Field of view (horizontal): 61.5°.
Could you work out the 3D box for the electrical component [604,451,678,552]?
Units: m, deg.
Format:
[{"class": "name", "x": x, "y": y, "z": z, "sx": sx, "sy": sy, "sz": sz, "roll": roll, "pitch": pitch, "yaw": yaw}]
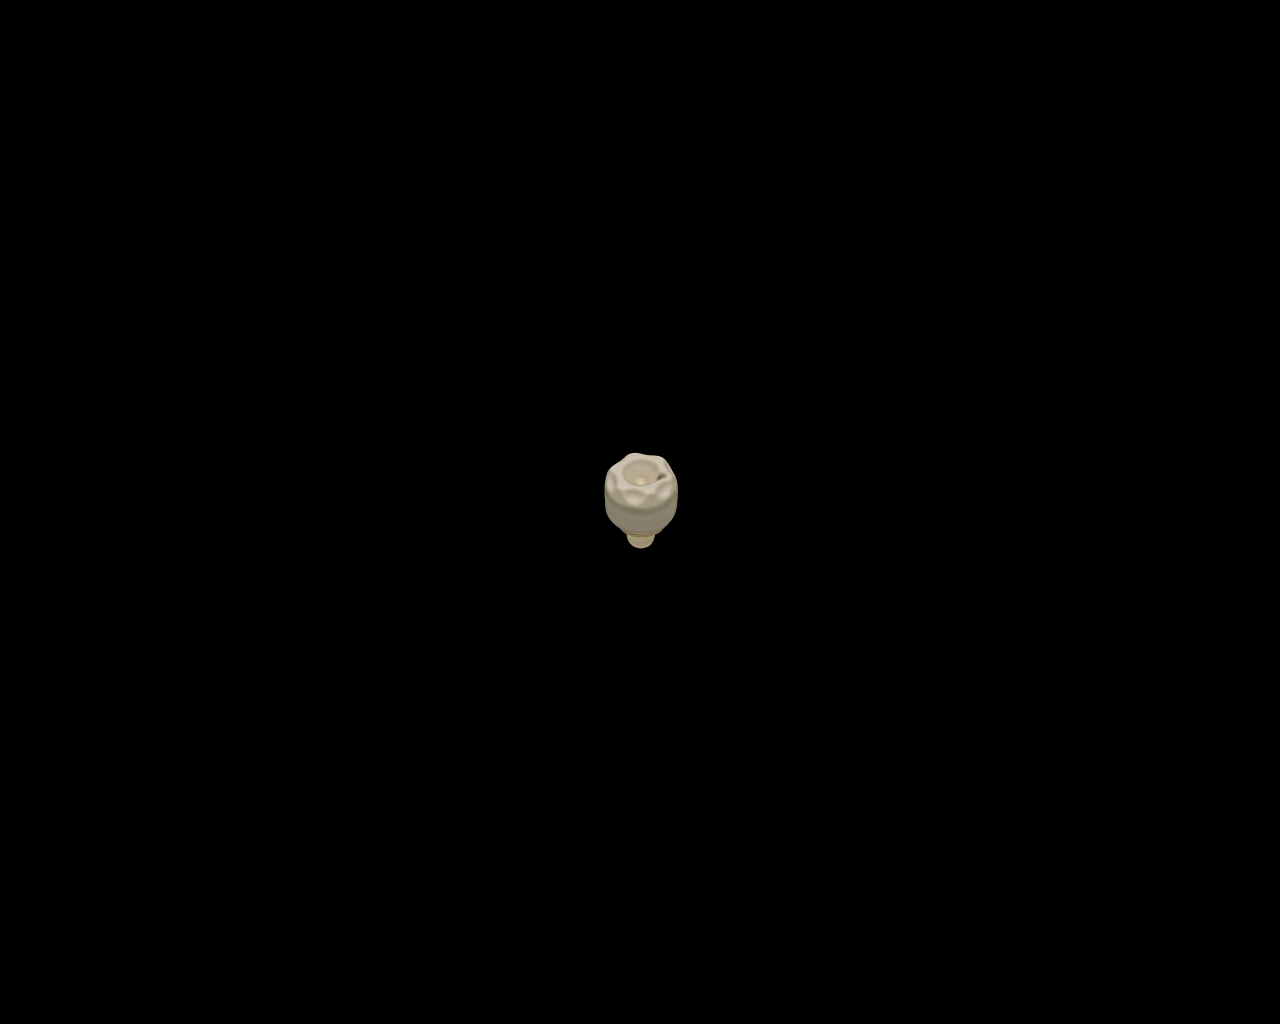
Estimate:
[{"class": "electrical component", "x": 0.001, "y": -0.003, "z": 0.650, "sx": 0.043, "sy": 0.043, "sz": 0.062, "roll": 0, "pitch": -45, "yaw": 0}]
